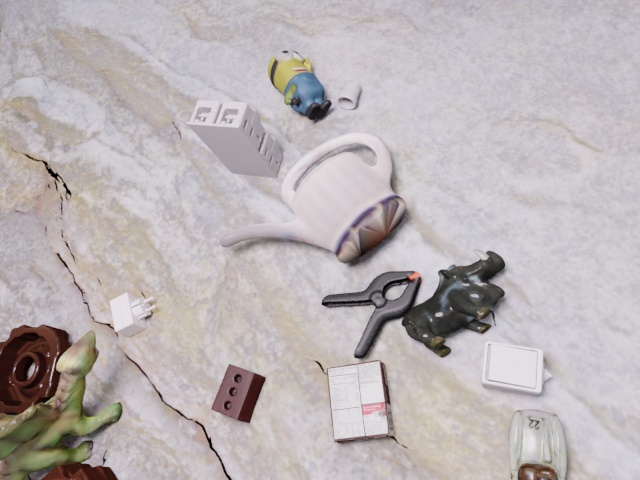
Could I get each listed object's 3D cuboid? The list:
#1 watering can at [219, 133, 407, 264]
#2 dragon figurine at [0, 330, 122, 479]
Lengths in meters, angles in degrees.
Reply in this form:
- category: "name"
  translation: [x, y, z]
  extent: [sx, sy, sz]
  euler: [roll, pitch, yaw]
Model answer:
- category: "watering can"
  translation: [0.003, -0.046, 0.915]
  extent: [0.348, 0.102, 0.227]
  euler: [-41, 62, -4]
- category: "dragon figurine"
  translation: [-0.483, 0.327, 0.828]
  extent: [0.123, 0.239, 0.414]
  euler: [33, 78, 22]
